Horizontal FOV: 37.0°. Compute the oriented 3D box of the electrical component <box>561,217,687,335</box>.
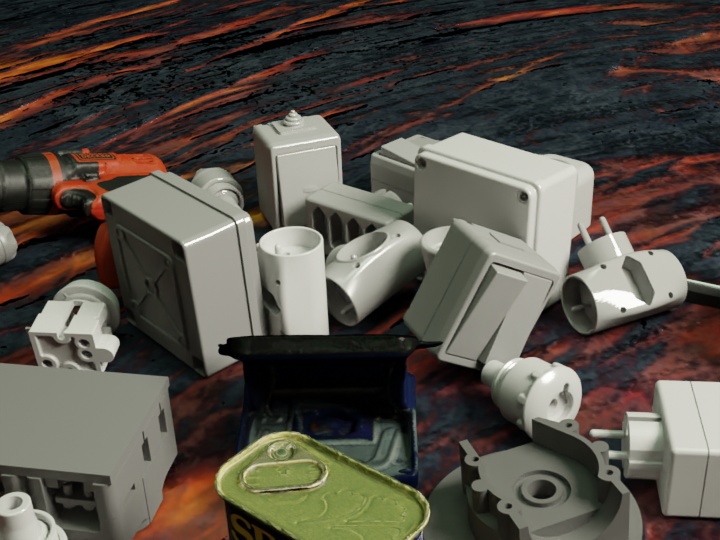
[{"bbox_3d":[0.179,-0.001,0.761,0.077,0.043,0.079,-15,72,-21],"label":"electrical component"}]

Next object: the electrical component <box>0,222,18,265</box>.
[{"bbox_3d":[-0.306,-0.013,0.852,0.035,0.035,0.061,23,40,38],"label":"electrical component"}]

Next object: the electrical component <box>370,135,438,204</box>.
[{"bbox_3d":[0.062,-0.074,0.906,0.062,0.061,0.096,-27,37,-37],"label":"electrical component"}]

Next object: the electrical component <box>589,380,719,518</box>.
[{"bbox_3d":[0.168,0.099,0.604,0.077,0.047,0.065,1,29,7],"label":"electrical component"}]

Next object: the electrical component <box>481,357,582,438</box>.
[{"bbox_3d":[0.101,0.073,0.659,0.048,0.048,0.062,-21,27,-30],"label":"electrical component"}]

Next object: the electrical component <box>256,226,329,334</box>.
[{"bbox_3d":[-0.054,0.006,0.755,0.043,0.077,0.079,-18,33,-25],"label":"electrical component"}]

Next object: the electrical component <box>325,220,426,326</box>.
[{"bbox_3d":[0.000,0.000,0.791,0.077,0.044,0.079,-37,24,-27],"label":"electrical component"}]

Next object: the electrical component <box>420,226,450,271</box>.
[{"bbox_3d":[0.065,0.007,0.756,0.044,0.065,0.044,-2,29,1],"label":"electrical component"}]

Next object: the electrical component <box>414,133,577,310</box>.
[{"bbox_3d":[0.096,-0.033,0.782,0.109,0.108,0.056,23,36,38],"label":"electrical component"}]

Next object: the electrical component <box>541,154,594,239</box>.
[{"bbox_3d":[0.146,-0.055,0.867,0.054,0.059,0.095,21,37,35],"label":"electrical component"}]

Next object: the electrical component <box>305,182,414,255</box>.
[{"bbox_3d":[0.012,-0.041,0.865,0.083,0.047,0.076,19,36,33],"label":"electrical component"}]

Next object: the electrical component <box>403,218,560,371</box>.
[{"bbox_3d":[0.077,0.026,0.701,0.062,0.096,0.061,16,18,-31],"label":"electrical component"}]

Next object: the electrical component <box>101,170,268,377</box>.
[{"bbox_3d":[-0.121,0.001,0.739,0.056,0.108,0.109,-27,38,-33],"label":"electrical component"}]

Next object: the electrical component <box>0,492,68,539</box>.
[{"bbox_3d":[-0.168,0.140,0.539,0.043,0.062,0.043,-2,29,1],"label":"electrical component"}]

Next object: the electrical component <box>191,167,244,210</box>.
[{"bbox_3d":[-0.119,-0.059,0.911,0.043,0.043,0.062,-15,33,-21],"label":"electrical component"}]

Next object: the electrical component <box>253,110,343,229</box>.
[{"bbox_3d":[-0.050,-0.084,0.896,0.062,0.096,0.061,-12,31,-17],"label":"electrical component"}]

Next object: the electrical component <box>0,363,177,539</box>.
[{"bbox_3d":[-0.189,0.104,0.605,0.150,0.061,0.089,3,30,10],"label":"electrical component"}]

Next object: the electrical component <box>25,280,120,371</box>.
[{"bbox_3d":[-0.194,0.039,0.740,0.066,0.048,0.055,2,37,7],"label":"electrical component"}]
